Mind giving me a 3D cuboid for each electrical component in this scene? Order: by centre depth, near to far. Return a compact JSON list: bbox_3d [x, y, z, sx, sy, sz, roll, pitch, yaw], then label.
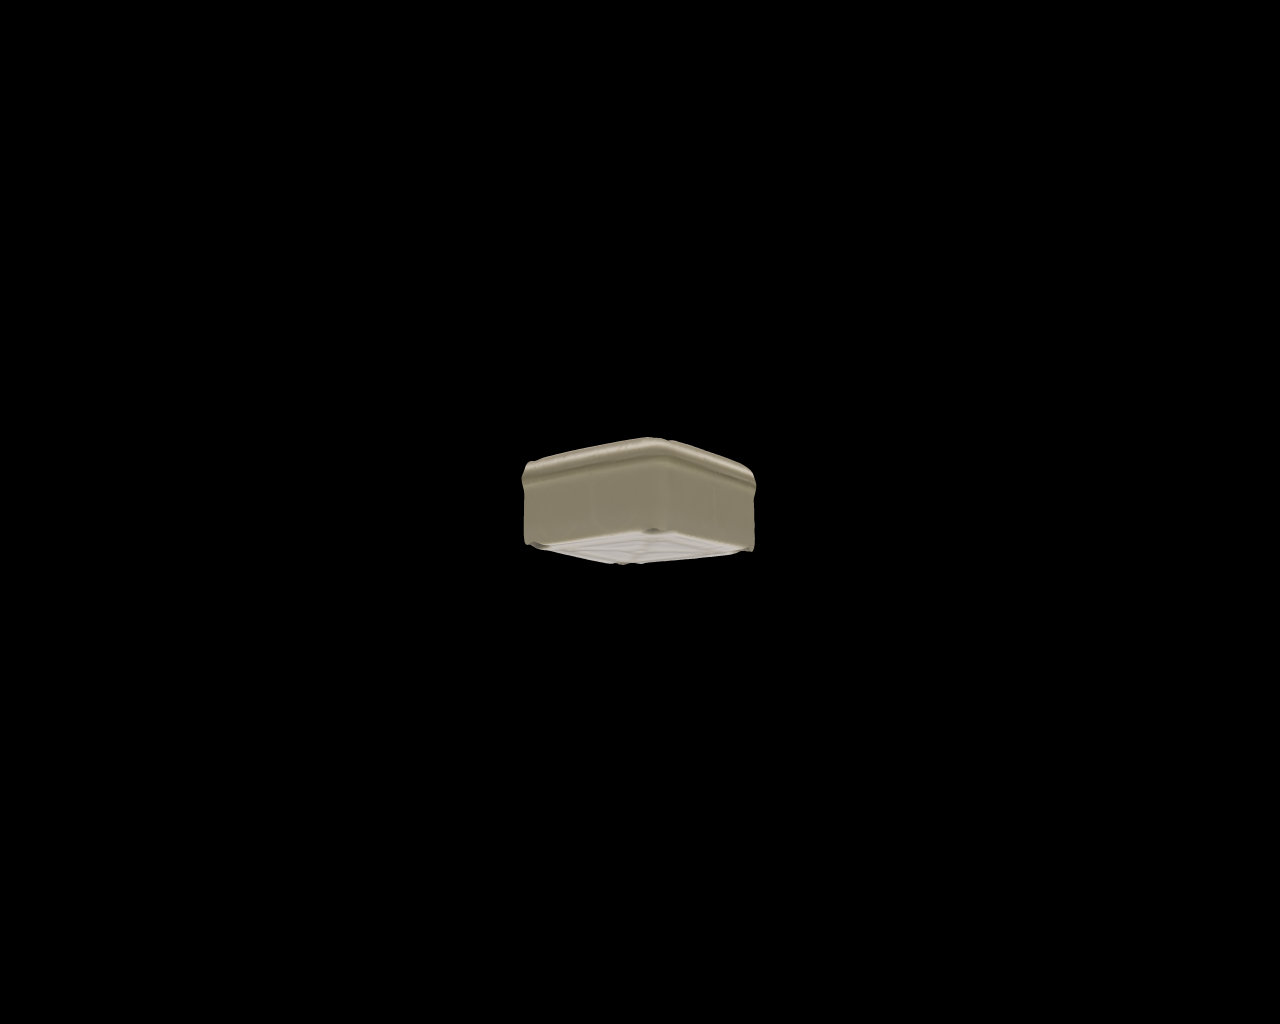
[{"bbox_3d":[0.001,-0.003,0.650,0.108,0.056,0.109,-8,-14,35],"label":"electrical component"}]
